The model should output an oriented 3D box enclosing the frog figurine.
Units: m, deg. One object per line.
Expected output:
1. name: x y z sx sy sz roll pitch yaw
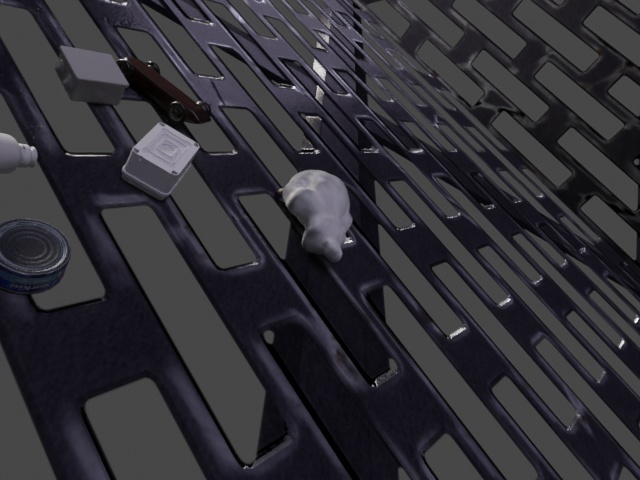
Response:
1. frog figurine: 0.003 -0.045 0.898 0.135 0.122 0.163 39 15 -37
